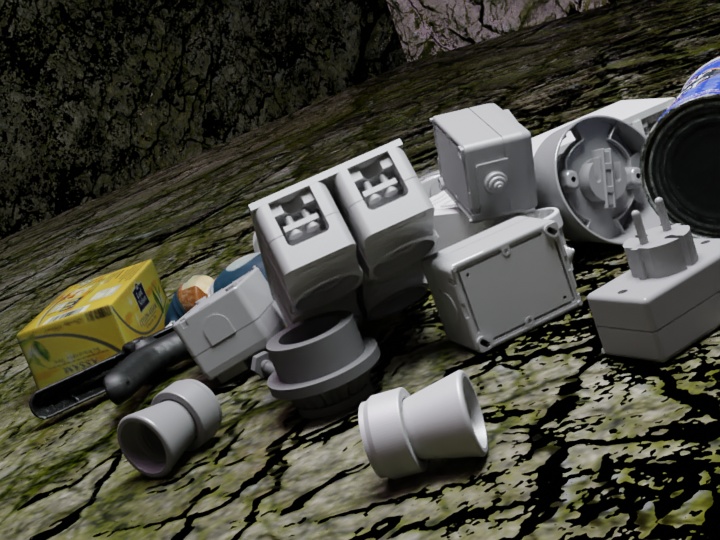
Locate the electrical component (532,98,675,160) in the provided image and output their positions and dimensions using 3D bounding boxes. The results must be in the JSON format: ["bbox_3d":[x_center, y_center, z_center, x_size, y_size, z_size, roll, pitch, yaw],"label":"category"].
[{"bbox_3d":[0.205,-0.098,0.968,0.150,0.061,0.089,-24,13,-14],"label":"electrical component"}]

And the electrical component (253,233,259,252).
[{"bbox_3d":[-0.087,-0.026,1.153,0.077,0.043,0.079,-7,19,45],"label":"electrical component"}]

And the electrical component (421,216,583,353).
[{"bbox_3d":[0.097,0.005,0.713,0.096,0.061,0.061,-24,13,-15],"label":"electrical component"}]

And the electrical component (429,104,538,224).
[{"bbox_3d":[0.097,-0.080,0.802,0.061,0.061,0.096,-14,27,-8],"label":"electrical component"}]

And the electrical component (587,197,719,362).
[{"bbox_3d":[0.170,-0.002,0.599,0.083,0.075,0.047,-27,15,-26],"label":"electrical component"}]

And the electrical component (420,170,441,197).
[{"bbox_3d":[0.089,-0.080,1.098,0.077,0.044,0.079,-19,6,3],"label":"electrical component"}]

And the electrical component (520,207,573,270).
[{"bbox_3d":[0.132,-0.017,0.783,0.040,0.046,0.040,-20,13,5],"label":"electrical component"}]

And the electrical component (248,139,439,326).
[{"bbox_3d":[-0.009,-0.006,0.754,0.105,0.060,0.186,-25,-17,-8],"label":"electrical component"}]

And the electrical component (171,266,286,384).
[{"bbox_3d":[-0.097,0.042,0.849,0.062,0.061,0.096,-31,6,11],"label":"electrical component"}]

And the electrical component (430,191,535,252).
[{"bbox_3d":[0.094,-0.032,0.878,0.078,0.057,0.113,-29,16,-33],"label":"electrical component"}]

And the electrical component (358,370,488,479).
[{"bbox_3d":[0.032,0.079,0.547,0.055,0.045,0.045,-18,13,14],"label":"electrical component"}]

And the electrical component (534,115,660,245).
[{"bbox_3d":[0.180,-0.066,0.810,0.099,0.099,0.064,-26,8,-21],"label":"electrical component"}]

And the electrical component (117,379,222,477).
[{"bbox_3d":[-0.121,0.100,0.692,0.045,0.045,0.055,-11,16,36],"label":"electrical component"}]
